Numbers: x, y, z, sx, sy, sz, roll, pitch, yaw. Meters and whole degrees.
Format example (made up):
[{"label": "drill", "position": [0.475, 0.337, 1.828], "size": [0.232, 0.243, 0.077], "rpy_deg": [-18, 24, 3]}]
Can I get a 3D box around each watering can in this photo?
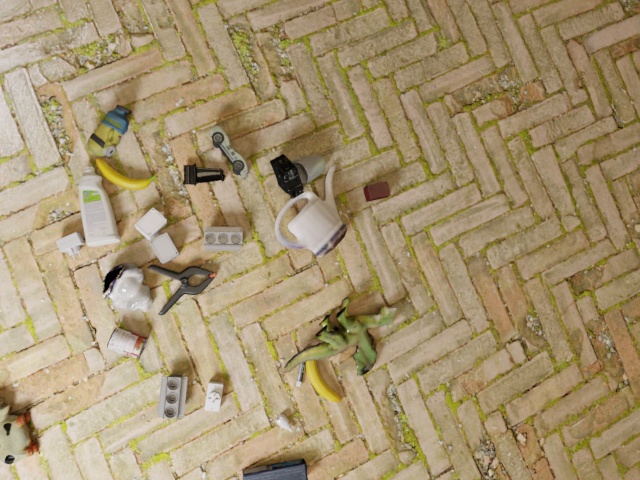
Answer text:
[{"label": "watering can", "position": [0.005, -0.088, 1.749], "size": [0.224, 0.103, 0.352], "rpy_deg": [44, 68, -3]}]

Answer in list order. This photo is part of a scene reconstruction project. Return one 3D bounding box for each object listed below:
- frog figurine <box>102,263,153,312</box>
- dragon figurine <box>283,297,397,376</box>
[{"label": "frog figurine", "position": [-0.594, 0.153, 1.619], "size": [0.157, 0.122, 0.139], "rpy_deg": [38, 66, -40]}, {"label": "dragon figurine", "position": [0.094, 0.351, 1.704], "size": [0.413, 0.122, 0.241], "rpy_deg": [-45, 100, -11]}]
